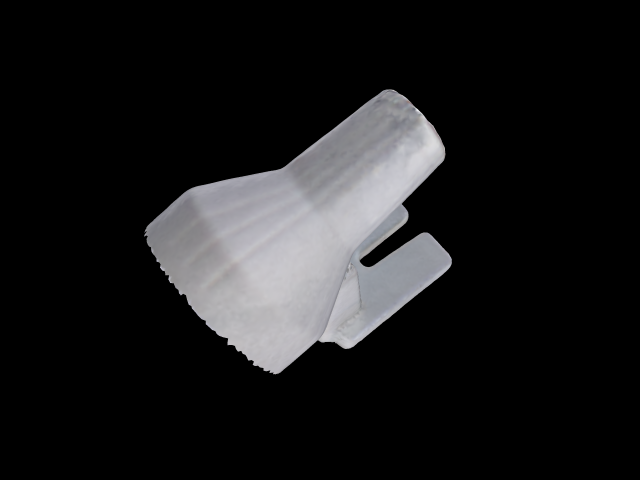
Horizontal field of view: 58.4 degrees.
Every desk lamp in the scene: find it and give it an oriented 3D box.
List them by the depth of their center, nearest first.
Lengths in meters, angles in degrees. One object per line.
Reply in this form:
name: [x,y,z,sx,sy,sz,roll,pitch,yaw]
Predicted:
desk lamp: [0.004,0.001,0.400,0.203,0.213,0.117,-36,71,-15]
